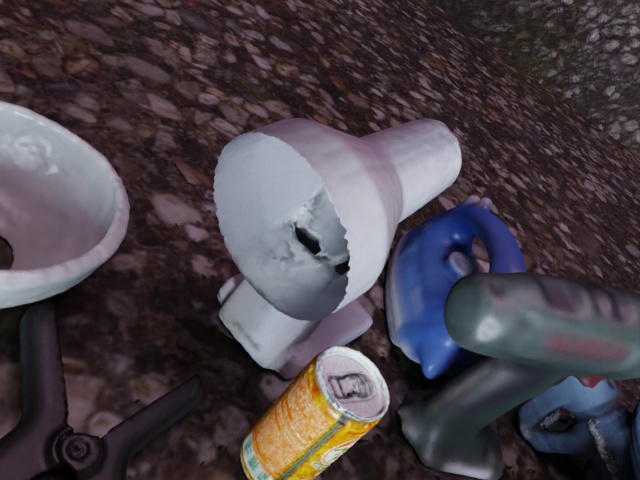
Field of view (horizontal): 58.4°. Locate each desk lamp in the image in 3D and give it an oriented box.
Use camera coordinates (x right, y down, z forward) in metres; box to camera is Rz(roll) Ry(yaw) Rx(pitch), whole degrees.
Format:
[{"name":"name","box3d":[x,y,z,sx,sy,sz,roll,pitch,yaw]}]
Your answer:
[{"name":"desk lamp","box3d":[0.004,0.002,0.424,0.117,0.213,0.204,48,35,16]}]

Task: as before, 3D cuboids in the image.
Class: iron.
[{"name":"iron","box3d":[0.150,0.028,0.593,0.119,0.141,0.258,24,36,-20]}]

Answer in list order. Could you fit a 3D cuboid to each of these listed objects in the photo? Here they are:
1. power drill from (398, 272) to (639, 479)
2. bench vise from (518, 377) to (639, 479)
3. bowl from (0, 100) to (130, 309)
[{"name":"power drill","box3d":[0.172,0.108,0.457,0.230,0.208,0.075,20,37,-25]},{"name":"bench vise","box3d":[0.296,0.158,0.501,0.207,0.219,0.122,43,34,9]},{"name":"bowl","box3d":[-0.215,-0.015,0.365,0.168,0.074,0.167,25,35,-19]}]
